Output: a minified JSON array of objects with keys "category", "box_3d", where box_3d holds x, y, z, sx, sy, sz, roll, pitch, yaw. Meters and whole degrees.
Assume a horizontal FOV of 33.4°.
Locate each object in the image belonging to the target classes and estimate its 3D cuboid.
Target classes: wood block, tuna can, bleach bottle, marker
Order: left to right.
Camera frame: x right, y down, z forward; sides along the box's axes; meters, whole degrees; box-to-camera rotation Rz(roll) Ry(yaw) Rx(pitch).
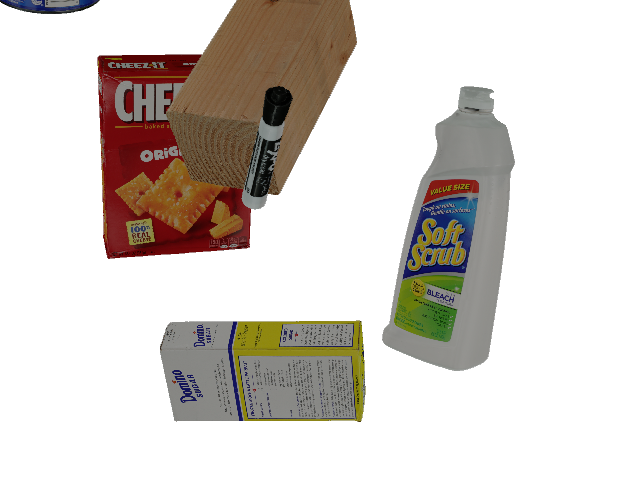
[{"category":"tuna can","box_3d":[-0.203,-0.201,0.793,0.086,0.034,0.086,6,36,-4]},{"category":"marker","box_3d":[-0.039,-0.066,0.761,0.020,0.020,0.121,0,-35,-14]},{"category":"wood block","box_3d":[-0.047,-0.150,0.969,0.091,0.206,0.090,10,-37,21]},{"category":"bleach bottle","box_3d":[0.120,-0.014,0.970,0.103,0.251,0.067,18,21,38]}]

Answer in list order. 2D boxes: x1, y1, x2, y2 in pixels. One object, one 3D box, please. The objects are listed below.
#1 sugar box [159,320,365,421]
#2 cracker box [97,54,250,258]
[{"category":"sugar box","box_3d":[-0.049,0.118,0.960,0.176,0.093,0.048,1,36,7]},{"category":"cracker box","box_3d":[-0.158,-0.091,1.170,0.164,0.214,0.072,-3,25,-15]}]
